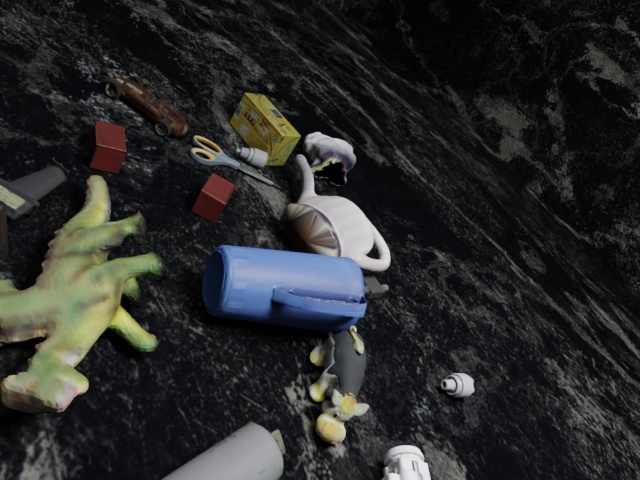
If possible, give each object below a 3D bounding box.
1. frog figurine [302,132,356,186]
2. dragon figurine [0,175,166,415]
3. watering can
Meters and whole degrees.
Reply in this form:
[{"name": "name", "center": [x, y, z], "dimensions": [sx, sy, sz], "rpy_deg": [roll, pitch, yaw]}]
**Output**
[{"name": "frog figurine", "center": [0.021, -0.236, 1.347], "dimensions": [0.137, 0.120, 0.163], "rpy_deg": [2, 52, -16]}, {"name": "dragon figurine", "center": [-0.339, 0.044, 0.639], "dimensions": [0.244, 0.120, 0.417], "rpy_deg": [-6, 40, -37]}, {"name": "watering can", "center": [0.003, -0.055, 1.088], "dimensions": [0.351, 0.102, 0.226], "rpy_deg": [48, 33, 19]}]
